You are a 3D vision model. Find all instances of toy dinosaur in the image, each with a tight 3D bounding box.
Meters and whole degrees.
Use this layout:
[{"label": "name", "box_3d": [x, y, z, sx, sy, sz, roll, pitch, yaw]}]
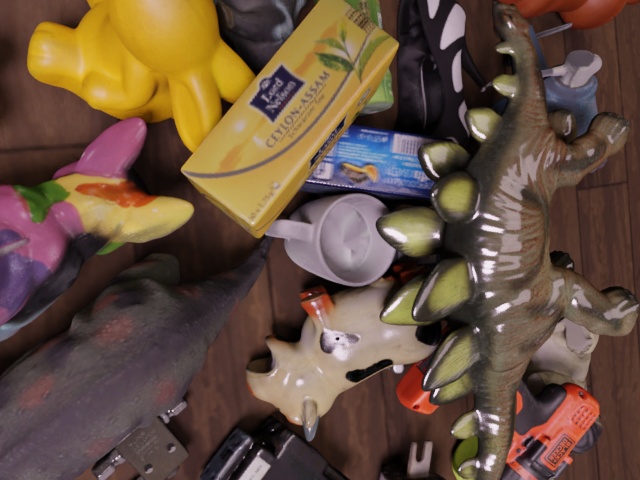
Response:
[{"label": "toy dinosaur", "box_3d": [-0.157, 0.104, 0.371, 0.405, 0.192, 0.131, -44, 112, -20]}, {"label": "toy dinosaur", "box_3d": [0.152, 0.040, 0.457, 0.199, 0.105, 0.470, -7, 96, -15]}]

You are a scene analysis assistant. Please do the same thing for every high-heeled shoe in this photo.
[{"label": "high-heeled shoe", "box_3d": [0.094, -0.157, 0.571, 0.145, 0.086, 0.249, 43, 67, -19]}]

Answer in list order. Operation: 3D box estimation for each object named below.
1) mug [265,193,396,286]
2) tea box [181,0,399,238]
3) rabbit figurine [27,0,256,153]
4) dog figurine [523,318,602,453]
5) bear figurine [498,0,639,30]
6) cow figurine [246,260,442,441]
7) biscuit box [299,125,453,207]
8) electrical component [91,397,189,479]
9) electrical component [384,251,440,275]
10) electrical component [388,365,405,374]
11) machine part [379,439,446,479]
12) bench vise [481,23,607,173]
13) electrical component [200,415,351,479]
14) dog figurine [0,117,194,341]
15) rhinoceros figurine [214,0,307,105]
[{"label": "mug", "box_3d": [-0.001, -0.002, 0.502, 0.109, 0.107, 0.080, 2, 90, -26]}, {"label": "tea box", "box_3d": [-0.022, -0.089, 0.414, 0.068, 0.098, 0.169, 39, 85, -1]}, {"label": "rabbit figurine", "box_3d": [-0.125, -0.139, 0.397, 0.162, 0.173, 0.122, 46, 66, -17]}, {"label": "dog figurine", "box_3d": [0.314, 0.165, 0.683, 0.190, 0.121, 0.172, 40, 91, -30]}, {"label": "bear figurine", "box_3d": [0.304, -0.330, 0.661, 0.196, 0.120, 0.131, -14, 93, -30]}, {"label": "cow figurine", "box_3d": [0.023, 0.105, 0.516, 0.195, 0.085, 0.127, -18, 92, -4]}, {"label": "biscuit box", "box_3d": [0.017, -0.073, 0.497, 0.203, 0.063, 0.059, 8, 86, -5]}, {"label": "electrical component", "box_3d": [-0.147, 0.183, 0.472, 0.094, 0.021, 0.063, -42, 109, -23]}, {"label": "electrical component", "box_3d": [0.076, 0.006, 0.579, 0.119, 0.048, 0.074, 1, 90, -30]}, {"label": "electrical component", "box_3d": [0.087, 0.096, 0.576, 0.045, 0.078, 0.102, -8, 103, -73]}, {"label": "machine part", "box_3d": [0.089, 0.336, 0.572, 0.079, 0.079, 0.243, 12, 86, -28]}, {"label": "bench vise", "box_3d": [0.242, -0.161, 0.607, 0.223, 0.129, 0.240, 58, 28, -57]}, {"label": "electrical component", "box_3d": [-0.045, 0.240, 0.510, 0.134, 0.058, 0.115, 48, 68, -20]}, {"label": "dog figurine", "box_3d": [-0.199, 0.000, 0.361, 0.219, 0.191, 0.108, -32, 99, -9]}, {"label": "rhinoceros figurine", "box_3d": [-0.051, -0.203, 0.492, 0.112, 0.073, 0.190, -25, 102, -25]}]
